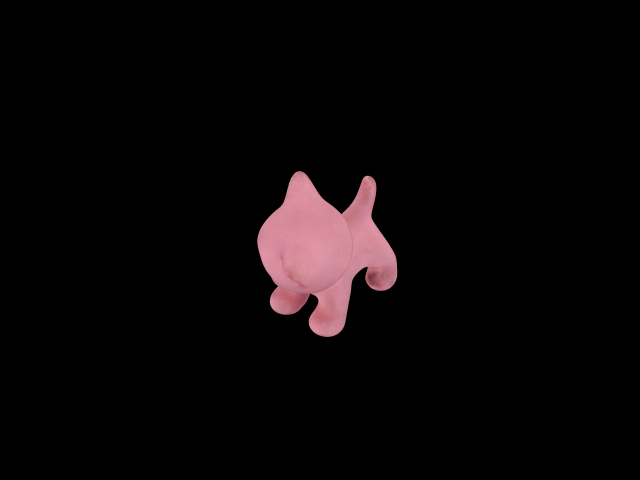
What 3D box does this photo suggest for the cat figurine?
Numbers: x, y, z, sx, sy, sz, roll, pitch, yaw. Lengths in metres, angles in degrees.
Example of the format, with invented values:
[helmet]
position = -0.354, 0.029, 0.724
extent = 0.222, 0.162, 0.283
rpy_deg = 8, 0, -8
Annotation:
[cat figurine]
position = 0.004, 0.001, 0.400
extent = 0.067, 0.118, 0.128
rpy_deg = 26, 45, 28
